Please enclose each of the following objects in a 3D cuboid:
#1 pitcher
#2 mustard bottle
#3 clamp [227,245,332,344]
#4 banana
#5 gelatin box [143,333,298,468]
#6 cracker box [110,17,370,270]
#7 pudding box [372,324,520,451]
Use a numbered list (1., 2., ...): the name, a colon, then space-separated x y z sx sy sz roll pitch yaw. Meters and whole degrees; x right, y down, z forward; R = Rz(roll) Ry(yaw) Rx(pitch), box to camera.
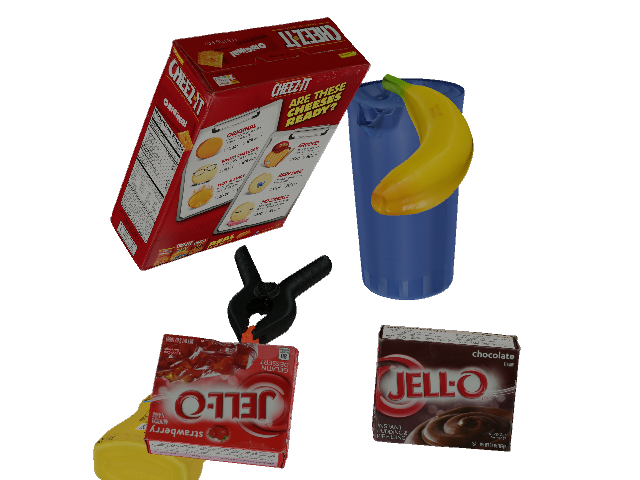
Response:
1. pitcher: 0.105 -0.063 1.235 0.149 0.243 0.145 -6 22 -9
2. mustard bottle: -0.137 0.181 1.042 0.096 0.058 0.191 6 18 15
3. clamp: -0.051 0.064 1.247 0.120 0.039 0.171 -3 39 9
4. banana: 0.073 -0.063 0.749 0.069 0.037 0.197 5 30 3
5. gelatin box: -0.061 0.101 0.676 0.089 0.073 0.030 6 -32 0
6. cracker box: -0.074 -0.082 0.909 0.163 0.072 0.214 -18 -29 -38
7. pudding box: 0.100 0.118 0.859 0.113 0.090 0.039 3 18 3
